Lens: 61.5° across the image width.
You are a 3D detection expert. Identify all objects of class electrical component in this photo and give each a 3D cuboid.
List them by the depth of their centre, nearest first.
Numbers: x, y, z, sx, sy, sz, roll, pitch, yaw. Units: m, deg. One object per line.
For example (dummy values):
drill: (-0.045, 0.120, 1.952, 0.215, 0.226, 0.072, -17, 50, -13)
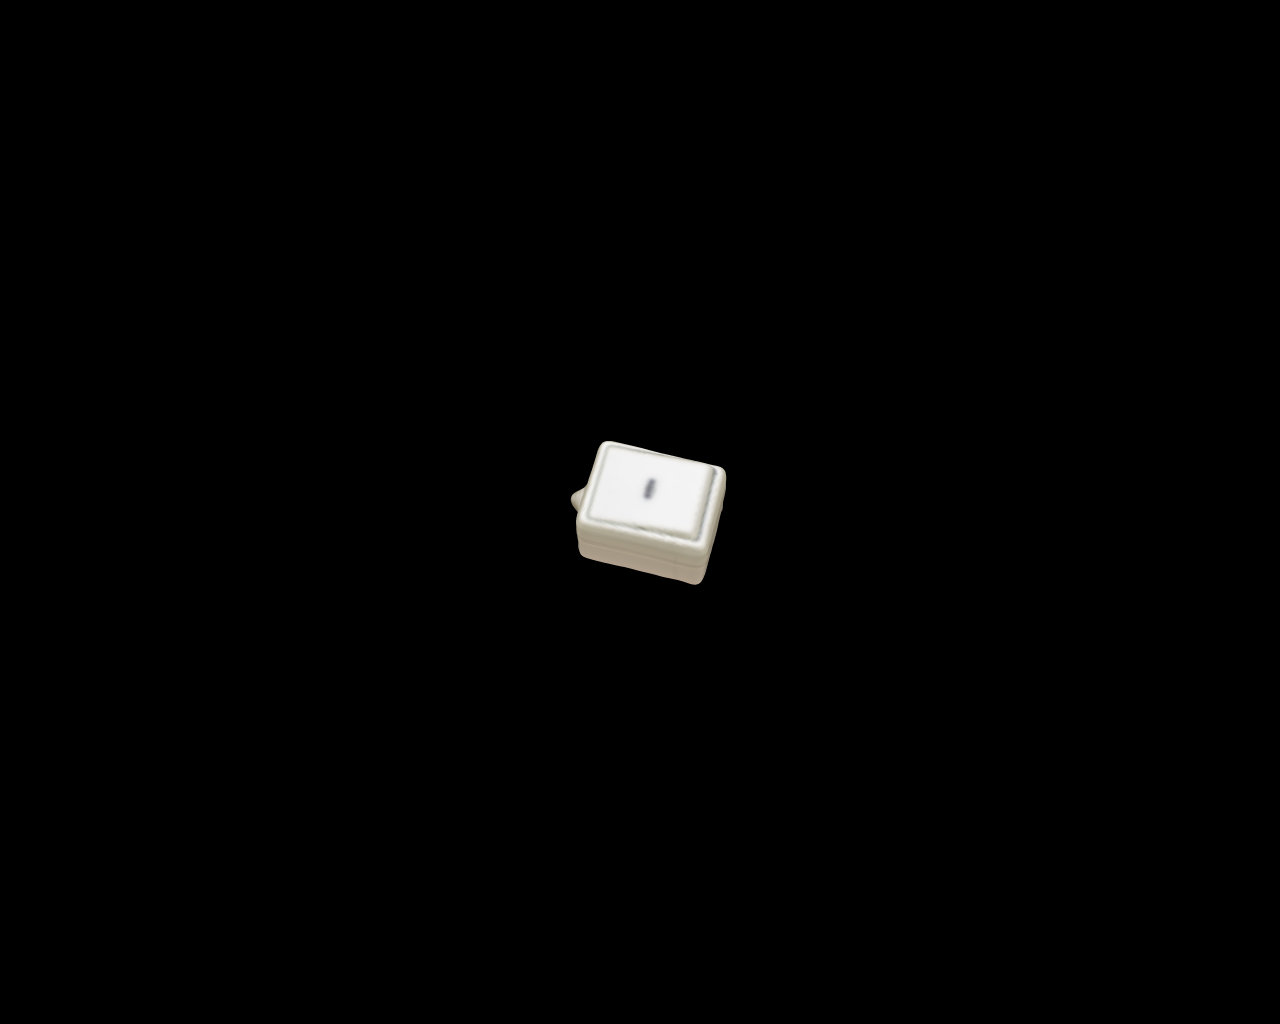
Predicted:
electrical component: (0.001, -0.003, 0.650, 0.096, 0.062, 0.061, 14, -26, 7)
